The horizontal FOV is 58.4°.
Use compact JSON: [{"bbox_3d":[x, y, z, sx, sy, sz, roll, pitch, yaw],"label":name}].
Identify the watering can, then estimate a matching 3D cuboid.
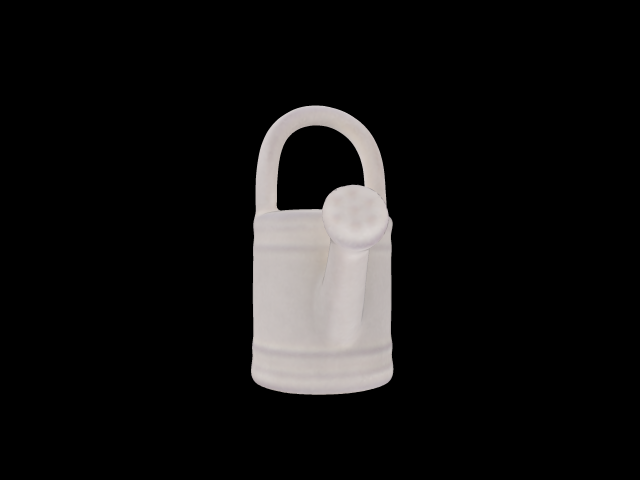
[{"bbox_3d":[0.006,0.001,0.401,0.101,0.194,0.172,0,0,-34],"label":"watering can"}]
